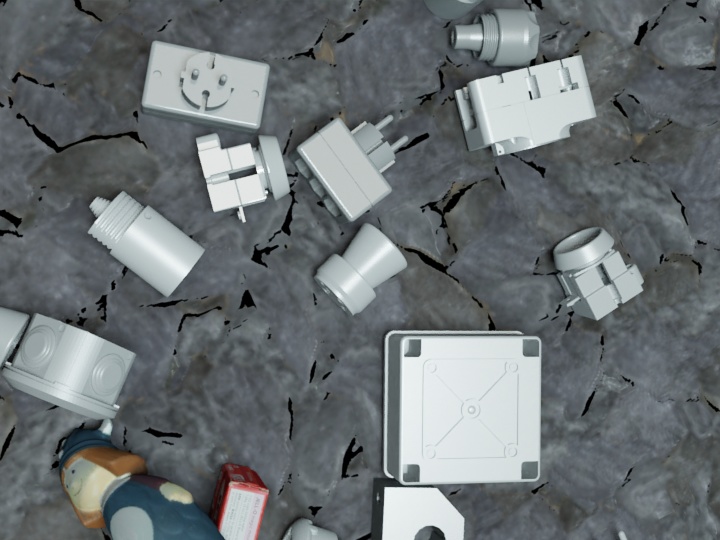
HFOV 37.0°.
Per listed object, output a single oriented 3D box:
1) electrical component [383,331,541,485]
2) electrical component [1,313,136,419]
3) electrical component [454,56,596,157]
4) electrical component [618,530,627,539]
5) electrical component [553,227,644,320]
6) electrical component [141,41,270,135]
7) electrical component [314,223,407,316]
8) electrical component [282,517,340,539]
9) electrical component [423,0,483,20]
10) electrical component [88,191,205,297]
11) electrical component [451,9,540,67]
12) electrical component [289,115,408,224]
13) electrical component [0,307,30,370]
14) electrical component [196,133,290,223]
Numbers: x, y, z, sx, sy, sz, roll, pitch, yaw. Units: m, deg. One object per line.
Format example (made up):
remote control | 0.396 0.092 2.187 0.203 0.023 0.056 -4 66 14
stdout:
electrical component | 0.075 0.100 0.792 0.109 0.056 0.108 1 89 -12
electrical component | -0.195 0.066 0.726 0.080 0.080 0.051 24 79 -11
electrical component | 0.125 -0.120 0.807 0.089 0.050 0.055 -15 92 -11
electrical component | 0.207 0.240 0.825 0.077 0.043 0.079 -24 94 -11
electrical component | 0.178 0.001 0.821 0.066 0.048 0.055 -32 103 -10
electrical component | -0.107 -0.129 0.747 0.083 0.076 0.047 10 88 -11
electrical component | 0.000 0.000 0.784 0.055 0.045 0.045 -45 98 -8
electrical component | -0.026 0.210 0.778 0.062 0.048 0.048 22 85 -18
electrical component | 0.076 -0.213 0.783 0.043 0.081 0.043 0 90 -12
electrical component | -0.154 -0.022 0.753 0.081 0.043 0.043 39 82 -9
electrical component | 0.100 -0.174 0.807 0.062 0.043 0.043 -2 90 -11
electrical component | 0.000 -0.082 0.783 0.077 0.047 0.065 -38 97 -10
electrical component | -0.260 0.038 0.729 0.055 0.045 0.045 29 84 -10
electrical component | -0.082 -0.069 0.768 0.055 0.048 0.066 -15 92 -4
